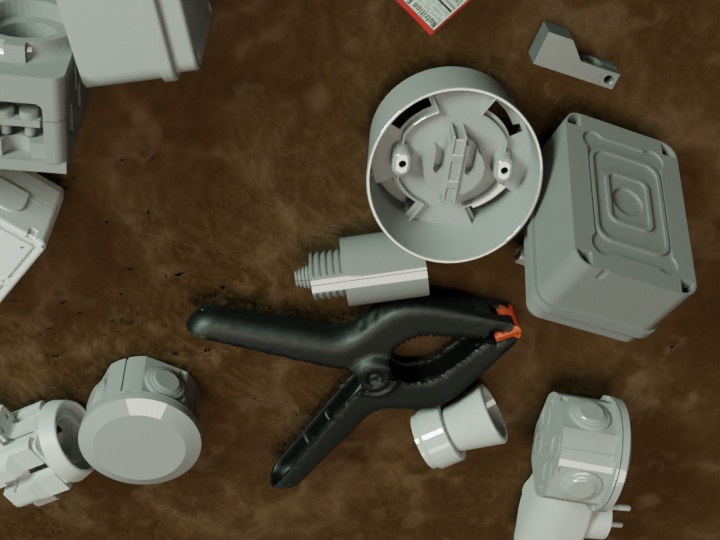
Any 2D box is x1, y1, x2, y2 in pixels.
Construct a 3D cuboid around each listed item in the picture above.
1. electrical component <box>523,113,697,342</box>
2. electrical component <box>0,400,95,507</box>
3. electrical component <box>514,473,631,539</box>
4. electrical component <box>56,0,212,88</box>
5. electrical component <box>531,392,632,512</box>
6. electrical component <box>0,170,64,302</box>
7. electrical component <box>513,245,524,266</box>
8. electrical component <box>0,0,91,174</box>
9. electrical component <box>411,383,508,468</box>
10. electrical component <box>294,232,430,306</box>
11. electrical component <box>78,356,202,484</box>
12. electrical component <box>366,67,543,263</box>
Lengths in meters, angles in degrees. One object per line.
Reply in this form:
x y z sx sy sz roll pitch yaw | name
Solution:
0.138 -0.023 0.613 0.078 0.113 0.057 16 143 -15 | electrical component
-0.216 0.122 0.732 0.057 0.058 0.078 -22 125 15 | electrical component
0.165 0.183 0.813 0.079 0.044 0.077 6 125 -9 | electrical component
-0.114 -0.154 0.522 0.057 0.078 0.113 -6 127 4 | electrical component
0.154 0.125 0.749 0.051 0.080 0.080 10 125 -5 | electrical component
-0.225 -0.021 0.627 0.062 0.061 0.096 32 126 -24 | electrical component
0.126 0.000 0.681 0.061 0.035 0.035 20 123 -15 | electrical component
-0.219 -0.103 0.544 0.150 0.089 0.061 4 126 -7 | electrical component
0.069 0.110 0.752 0.055 0.045 0.045 -25 124 14 | electrical component
0.000 0.000 0.666 0.081 0.043 0.043 -8 127 2 | electrical component
-0.146 0.102 0.726 0.080 0.051 0.080 -2 127 -3 | electrical component
0.052 -0.062 0.611 0.099 0.064 0.099 -2 127 -3 | electrical component
